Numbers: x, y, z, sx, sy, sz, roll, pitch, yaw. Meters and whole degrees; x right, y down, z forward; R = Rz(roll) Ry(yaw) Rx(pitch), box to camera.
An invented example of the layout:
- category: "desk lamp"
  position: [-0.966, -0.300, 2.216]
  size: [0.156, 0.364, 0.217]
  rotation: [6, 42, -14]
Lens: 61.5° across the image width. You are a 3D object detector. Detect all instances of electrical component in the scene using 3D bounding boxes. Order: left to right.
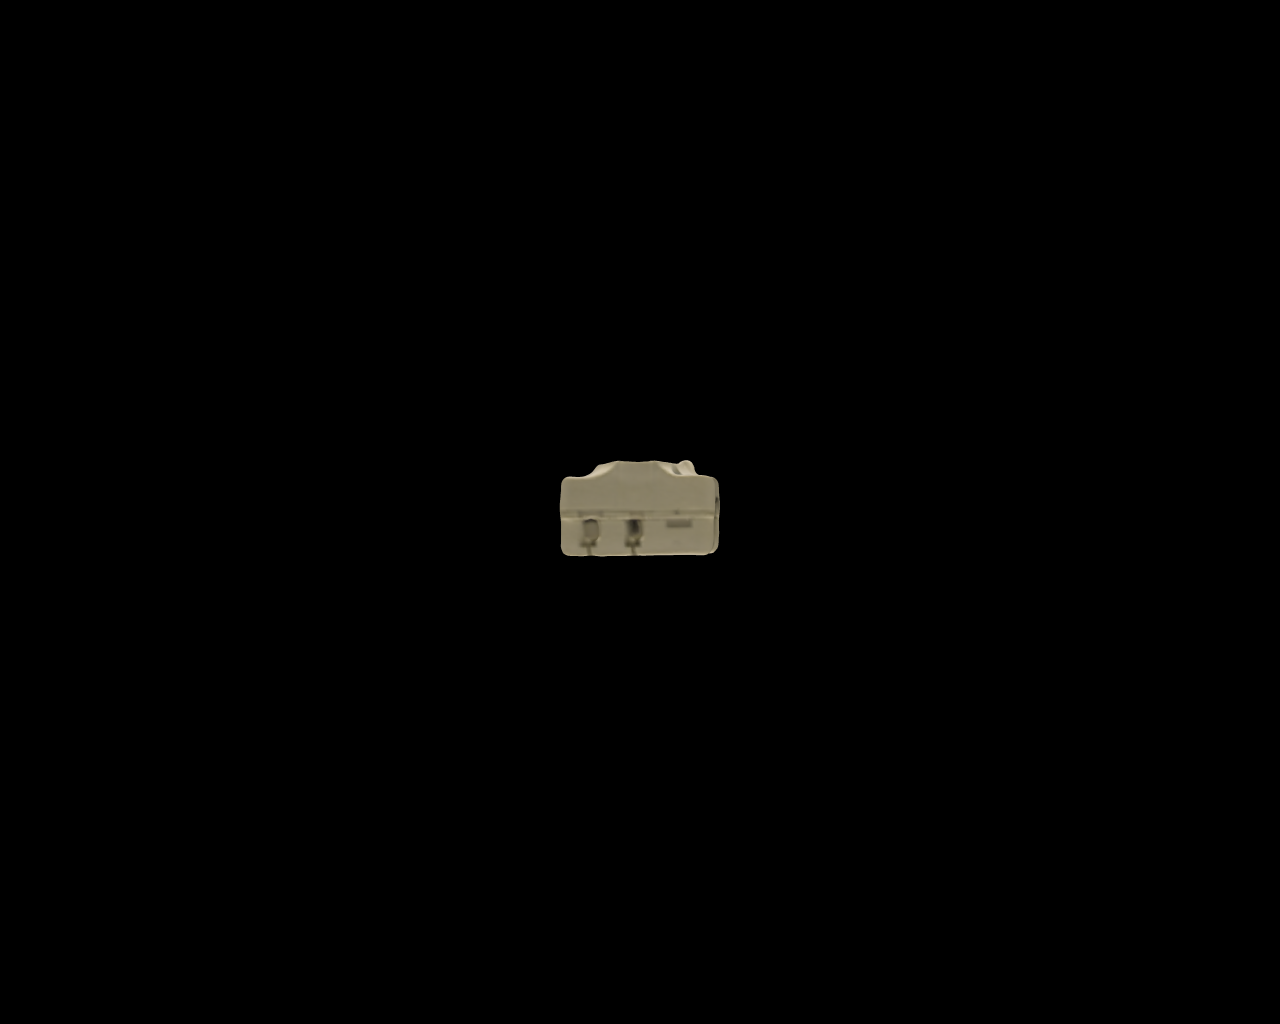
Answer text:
- category: "electrical component"
  position: [0.001, -0.003, 0.650]
  size: [0.089, 0.055, 0.050]
  rotation: [0, 0, 9]
